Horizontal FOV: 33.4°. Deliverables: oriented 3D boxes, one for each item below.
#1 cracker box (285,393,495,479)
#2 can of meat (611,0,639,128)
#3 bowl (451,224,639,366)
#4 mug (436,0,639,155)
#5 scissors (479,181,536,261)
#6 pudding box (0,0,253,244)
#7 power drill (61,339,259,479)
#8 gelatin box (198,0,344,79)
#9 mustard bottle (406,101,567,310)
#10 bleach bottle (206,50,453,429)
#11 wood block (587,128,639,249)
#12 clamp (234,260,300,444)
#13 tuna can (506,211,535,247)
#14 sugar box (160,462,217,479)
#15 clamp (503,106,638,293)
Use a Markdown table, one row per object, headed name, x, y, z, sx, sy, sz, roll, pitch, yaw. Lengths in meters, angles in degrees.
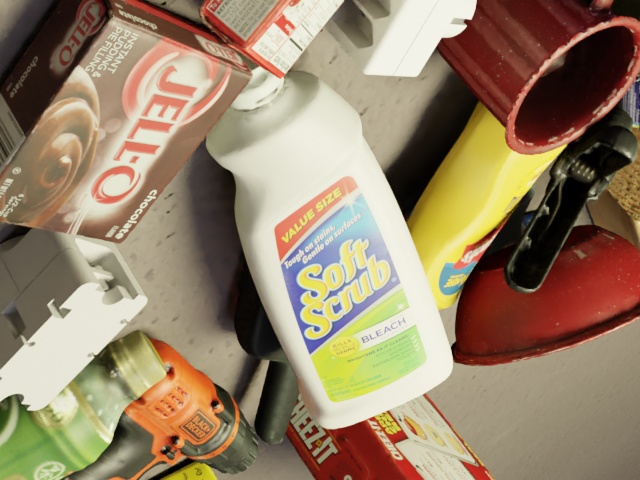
| name | x | y | z | sx | sy | sz | roll | pitch | yaw |
| --- | --- | --- | --- | --- | --- | --- | --- | --- | --- |
| cracker box | 0.071 | 0.194 | 0.888 | 0.072 | 0.164 | 0.213 | -45 | 150 | 11 |
| can of meat | 0.231 | -0.131 | 0.698 | 0.102 | 0.057 | 0.084 | -35 | 153 | -1 |
| bowl | 0.157 | 0.031 | 0.736 | 0.162 | 0.055 | 0.162 | -20 | -174 | 2 |
| mug | 0.120 | -0.115 | 0.576 | 0.093 | 0.081 | 0.117 | -14 | 144 | -33 |
| scissors | 0.124 | -0.029 | 0.768 | 0.096 | 0.016 | 0.202 | -2 | 124 | -14 |
| pudding box | -0.097 | -0.054 | 0.479 | 0.114 | 0.039 | 0.089 | -47 | 148 | 21 |
| power drill | -0.136 | 0.162 | 0.719 | 0.187 | 0.057 | 0.184 | -42 | 146 | -7 |
| gelatin box | -0.008 | -0.116 | 0.459 | 0.089 | 0.030 | 0.073 | -49 | 173 | 6 |
| mustard bottle | 0.089 | -0.013 | 0.695 | 0.192 | 0.058 | 0.096 | -58 | 164 | 25 |
| bleach bottle | -0.004 | 0.001 | 0.593 | 0.102 | 0.068 | 0.250 | -23 | 132 | 4 |
| wood block | 0.267 | -0.036 | 0.839 | 0.091 | 0.090 | 0.206 | -39 | 151 | 5 |
| clamp | -0.013 | 0.063 | 0.736 | 0.164 | 0.036 | 0.209 | -45 | 149 | -1 |
| tuna can | 0.163 | 0.017 | 0.862 | 0.086 | 0.034 | 0.086 | -26 | 149 | -17 |
| sugar box | -0.156 | 0.244 | 0.844 | 0.176 | 0.048 | 0.093 | -29 | 151 | -16 |
| clamp | 0.171 | -0.049 | 0.677 | 0.120 | 0.039 | 0.171 | -53 | -179 | 40 |
